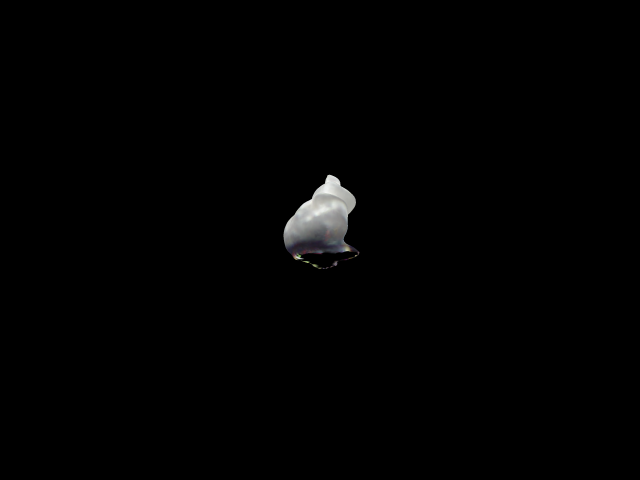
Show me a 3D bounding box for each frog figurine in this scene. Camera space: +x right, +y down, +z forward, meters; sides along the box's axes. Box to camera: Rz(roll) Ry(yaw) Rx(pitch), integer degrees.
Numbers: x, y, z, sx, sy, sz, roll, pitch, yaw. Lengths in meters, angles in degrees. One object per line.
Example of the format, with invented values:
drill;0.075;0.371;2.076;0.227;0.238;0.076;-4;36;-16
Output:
frog figurine;0.003;-0.043;0.850;0.123;0.162;0.135;4;-22;-9
